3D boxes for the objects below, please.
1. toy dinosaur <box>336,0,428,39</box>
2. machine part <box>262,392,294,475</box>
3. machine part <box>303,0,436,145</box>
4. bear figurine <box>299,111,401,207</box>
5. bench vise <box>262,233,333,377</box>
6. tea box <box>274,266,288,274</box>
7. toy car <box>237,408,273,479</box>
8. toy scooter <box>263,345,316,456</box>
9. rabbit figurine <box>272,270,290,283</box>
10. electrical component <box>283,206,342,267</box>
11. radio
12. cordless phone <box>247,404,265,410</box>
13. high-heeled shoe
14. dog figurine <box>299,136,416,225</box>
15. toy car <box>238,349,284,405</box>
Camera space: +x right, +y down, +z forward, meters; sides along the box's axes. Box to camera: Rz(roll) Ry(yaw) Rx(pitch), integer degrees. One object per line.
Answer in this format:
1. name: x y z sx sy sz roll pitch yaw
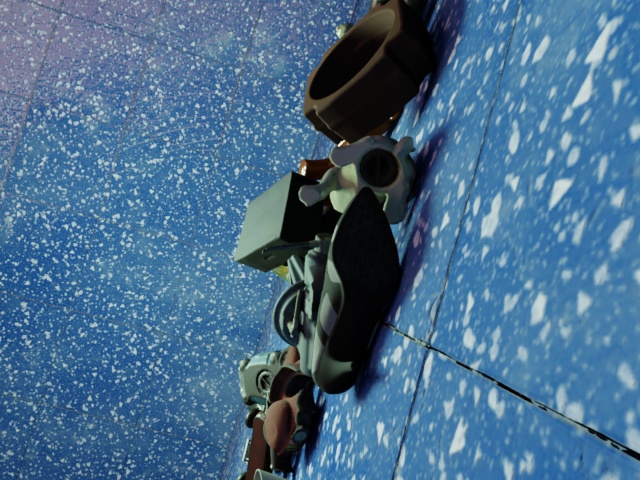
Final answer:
1. toy dinosaur: 0.112 -0.352 0.974 0.405 0.131 0.192 136 137 -68
2. machine part: -0.064 0.331 0.927 0.039 0.084 0.138 -9 80 54
3. machine part: 0.073 -0.255 0.823 0.201 0.087 0.201 -36 32 31
4. bear figurine: 0.056 -0.171 0.949 0.120 0.132 0.195 52 143 33
5. bench vise: -0.017 0.077 0.817 0.241 0.129 0.223 -126 25 -66
6. tea box: -0.053 0.015 1.162 0.170 0.098 0.068 -12 54 39
7. toy car: -0.106 0.410 0.999 0.089 0.053 0.202 18 106 40
8. toy scooter: -0.033 0.250 0.864 0.135 0.075 0.184 -32 45 54
9. rabbit figurine: -0.052 0.020 1.355 0.170 0.159 0.121 -60 -8 -17
10. electrical component: -0.002 -0.003 1.021 0.058 0.115 0.134 41 -121 -55
11. radio: -0.076 -0.029 0.977 0.230 0.073 0.131 -25 50 58
12. cordless phone: -0.085 0.343 1.136 0.184 0.089 0.146 -170 97 -72
13. high-heeled shoe: 0.035 0.067 0.676 0.145 0.086 0.248 132 148 -73
14. dog figurine: 0.077 -0.090 0.748 0.172 0.121 0.190 -28 8 26
15. toy car: -0.078 0.267 1.038 0.162 0.103 0.109 -16 78 38
